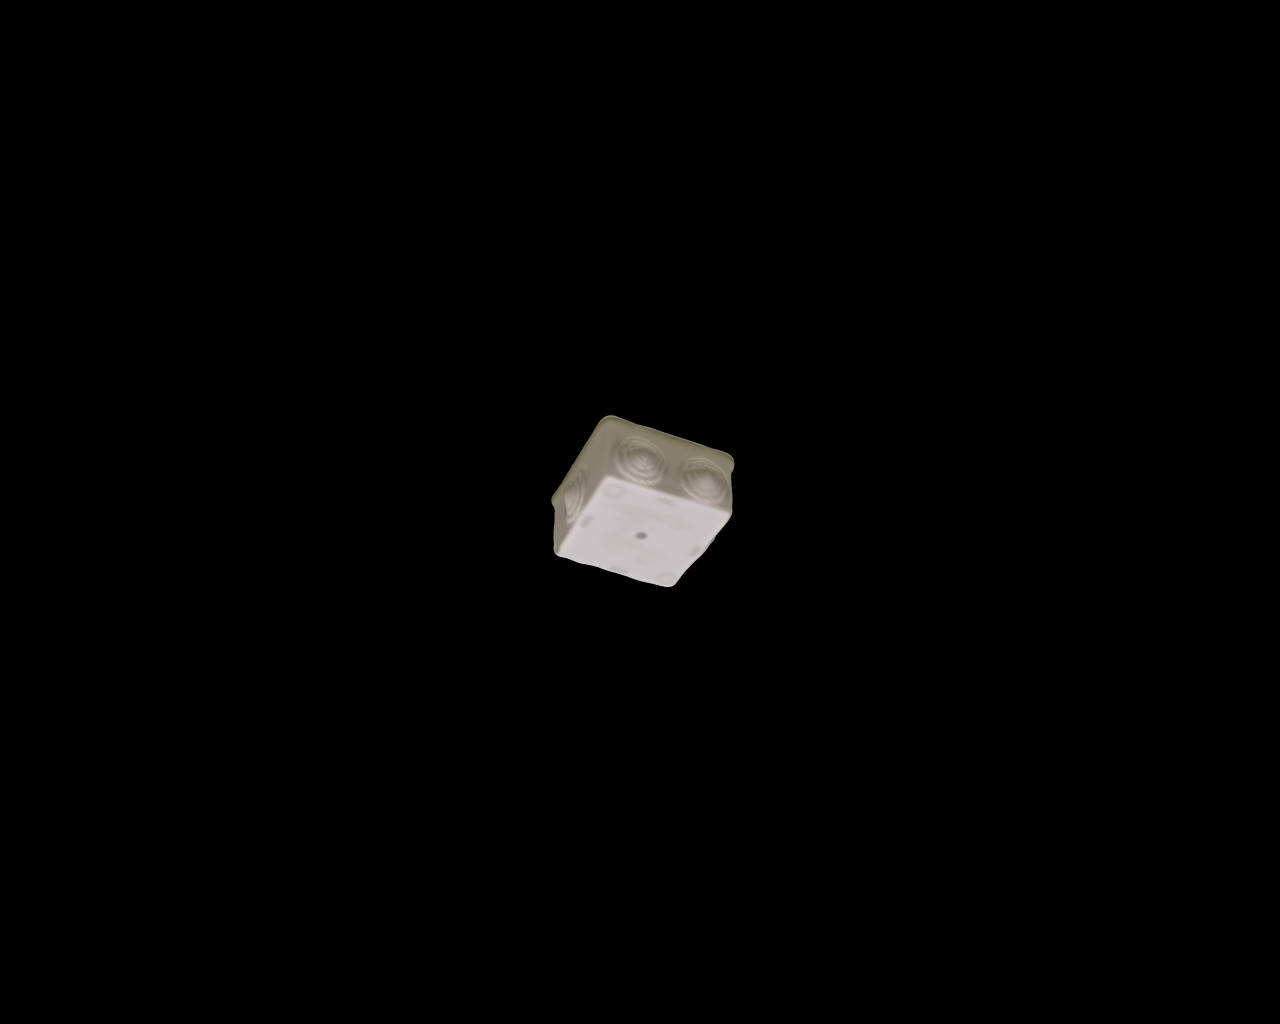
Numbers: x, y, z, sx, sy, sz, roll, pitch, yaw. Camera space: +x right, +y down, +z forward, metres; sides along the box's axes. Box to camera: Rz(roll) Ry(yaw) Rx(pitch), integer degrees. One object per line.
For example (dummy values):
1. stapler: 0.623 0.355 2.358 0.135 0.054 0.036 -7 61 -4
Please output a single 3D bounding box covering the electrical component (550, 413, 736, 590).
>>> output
1. electrical component: 0.001 -0.003 0.650 0.100 0.048 0.099 18 -44 -19
